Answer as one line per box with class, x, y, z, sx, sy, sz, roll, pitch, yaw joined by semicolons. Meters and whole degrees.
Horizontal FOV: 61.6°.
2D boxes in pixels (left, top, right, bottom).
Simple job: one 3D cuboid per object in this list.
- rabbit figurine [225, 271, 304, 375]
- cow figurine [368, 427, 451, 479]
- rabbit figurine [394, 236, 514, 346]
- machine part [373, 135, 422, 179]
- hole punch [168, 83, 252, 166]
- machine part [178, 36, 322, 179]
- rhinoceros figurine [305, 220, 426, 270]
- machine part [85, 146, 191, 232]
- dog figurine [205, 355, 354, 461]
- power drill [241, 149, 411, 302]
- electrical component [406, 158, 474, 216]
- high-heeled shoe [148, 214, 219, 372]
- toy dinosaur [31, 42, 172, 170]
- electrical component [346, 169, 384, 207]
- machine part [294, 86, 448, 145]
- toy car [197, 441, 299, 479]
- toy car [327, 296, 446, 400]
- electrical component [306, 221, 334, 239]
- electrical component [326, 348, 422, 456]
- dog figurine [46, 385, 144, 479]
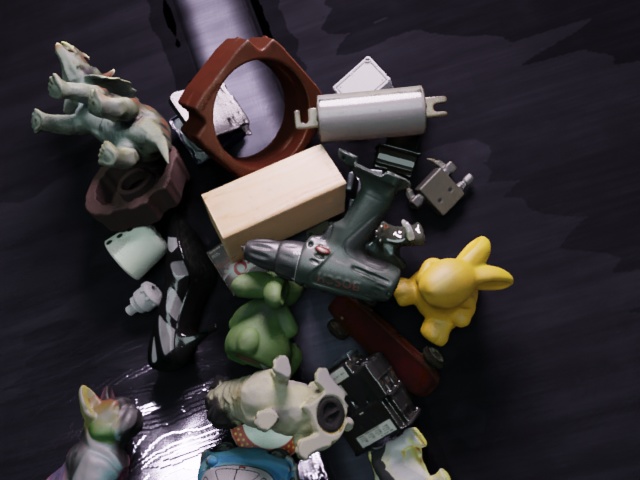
rabbit figurine;-0.084;0.106;0.837;0.121;0.159;0.170;11;64;22
cow figurine;0.141;0.362;0.768;0.098;0.068;0.167;-33;71;7
rabbit figurine;0.191;0.072;0.773;0.162;0.173;0.122;-28;71;7
machine part;0.141;-0.176;0.907;0.084;0.039;0.139;18;82;18
hole punch;-0.199;-0.208;0.955;0.116;0.092;0.142;-29;75;-29
machine part;-0.110;-0.207;0.872;0.201;0.200;0.087;-53;40;-3
rhinoceros figurine;0.070;0.016;0.842;0.190;0.073;0.112;-9;93;8
machine part;-0.312;-0.091;0.922;0.179;0.056;0.179;-11;47;12
dog figurine;-0.065;0.249;0.792;0.172;0.190;0.121;40;56;-16
power drill;0.022;-0.022;0.767;0.232;0.086;0.207;23;96;4
electrical component;0.190;-0.086;0.877;0.078;0.045;0.102;39;89;-13
high-heeled shoe;-0.250;0.089;0.901;0.145;0.086;0.249;-28;66;18
toy dinosaur;-0.328;-0.195;0.895;0.405;0.192;0.131;33;115;23
electrical component;0.074;-0.076;0.853;0.048;0.119;0.075;7;77;12
machine part;0.081;-0.198;0.857;0.243;0.079;0.079;-5;77;3
toy car;-0.114;0.365;0.781;0.162;0.103;0.109;-3;95;14
toy car;0.099;0.157;0.830;0.202;0.053;0.089;41;107;17
electrical component;-0.002;-0.003;0.899;0.094;0.021;0.063;-8;76;9
electrical component;0.065;0.231;0.793;0.115;0.058;0.134;-40;78;29
dog figurine;-0.369;0.342;0.844;0.192;0.108;0.219;-12;71;10
